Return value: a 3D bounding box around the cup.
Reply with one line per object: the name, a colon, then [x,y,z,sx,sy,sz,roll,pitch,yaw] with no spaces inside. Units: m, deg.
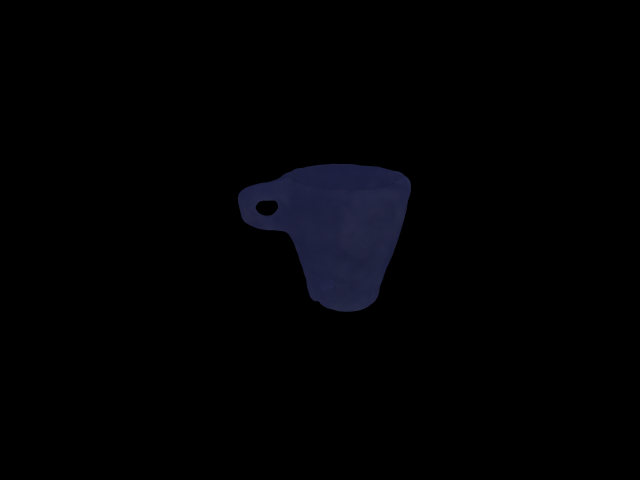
cup: [0.004,0.001,0.400,0.118,0.095,0.091,-4,19,-11]
